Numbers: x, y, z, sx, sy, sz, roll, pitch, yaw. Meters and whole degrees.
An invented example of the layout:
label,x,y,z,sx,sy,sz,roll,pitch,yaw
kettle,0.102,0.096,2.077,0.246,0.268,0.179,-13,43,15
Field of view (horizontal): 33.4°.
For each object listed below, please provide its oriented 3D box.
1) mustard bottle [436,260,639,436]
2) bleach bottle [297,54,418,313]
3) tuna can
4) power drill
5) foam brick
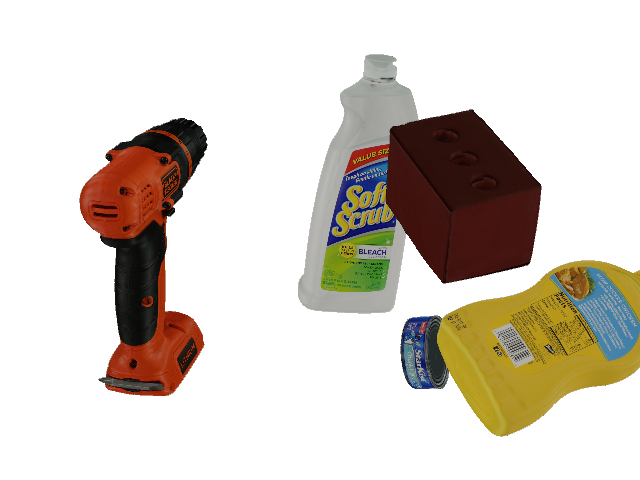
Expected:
label,x,y,z,sx,sy,sz,roll,pitch,yaw
mustard bottle,0.190,0.066,0.800,0.191,0.096,0.058,-22,-30,-15
bleach bottle,0.038,-0.054,1.034,0.102,0.251,0.068,3,23,-5
tuna can,0.123,0.131,1.247,0.034,0.086,0.086,-5,-2,24
power drill,-0.127,0.010,0.821,0.057,0.188,0.184,3,22,13
foam brick,0.074,-0.024,0.566,0.053,0.051,0.078,-13,42,-17
